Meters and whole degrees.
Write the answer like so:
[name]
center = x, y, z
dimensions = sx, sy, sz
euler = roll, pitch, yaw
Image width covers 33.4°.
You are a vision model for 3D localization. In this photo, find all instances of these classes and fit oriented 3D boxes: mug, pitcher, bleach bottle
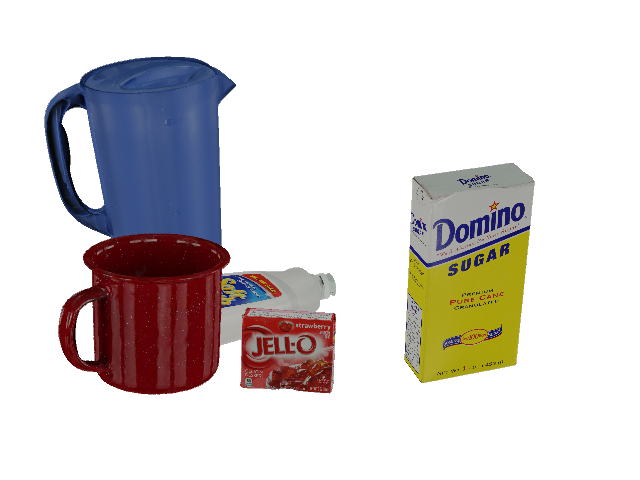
[mug]
center = -0.114, 0.050, 0.684
dimensions = 0.093, 0.081, 0.117
euler = 18, 24, 40
[pitcher]
center = -0.172, -0.056, 1.076
dimensions = 0.149, 0.243, 0.144
euler = 10, 27, 26
[bleach bottle]
center = -0.105, 0.074, 1.242
dimensions = 0.250, 0.068, 0.103
euler = -13, 35, -21

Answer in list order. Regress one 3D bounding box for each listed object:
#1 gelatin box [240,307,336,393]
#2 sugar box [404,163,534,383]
[gelatin box]
center = -0.031, 0.105, 1.017
dimensions = 0.089, 0.073, 0.030
euler = 3, 13, 5
[sugar box]
center = 0.122, 0.028, 0.885
dimensions = 0.093, 0.176, 0.048
euler = -9, 31, -16
